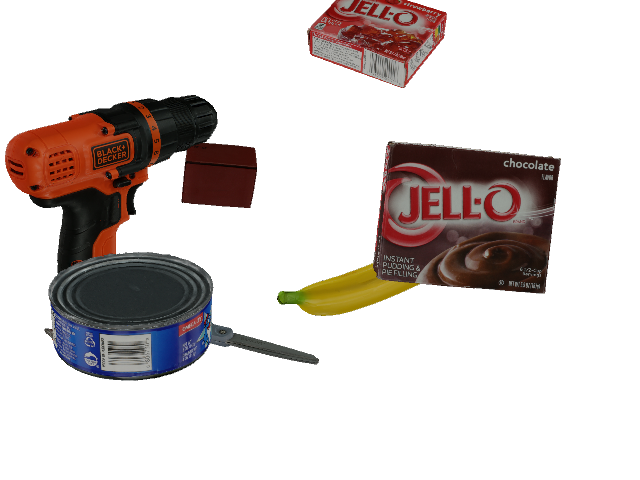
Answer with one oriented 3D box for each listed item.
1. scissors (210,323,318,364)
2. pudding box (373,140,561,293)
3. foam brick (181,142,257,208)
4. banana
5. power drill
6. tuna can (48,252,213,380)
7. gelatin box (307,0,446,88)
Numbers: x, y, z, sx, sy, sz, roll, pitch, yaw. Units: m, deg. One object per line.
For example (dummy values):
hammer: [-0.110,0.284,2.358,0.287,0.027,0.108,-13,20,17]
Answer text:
scissors: [-0.100,0.081,1.034,0.201,0.016,0.096,5,31,0]
pudding box: [0.095,-0.016,0.702,0.113,0.090,0.039,5,10,-1]
foam brick: [-0.111,-0.072,1.167,0.078,0.051,0.053,5,29,-6]
banana: [0.062,0.031,0.974,0.198,0.037,0.069,-22,-10,9]
power drill: [-0.152,-0.014,0.831,0.057,0.188,0.184,18,28,41]
tuna can: [-0.100,0.039,0.568,0.086,0.034,0.086,2,25,-1]
gelatin box: [0.045,-0.166,0.854,0.089,0.030,0.073,23,52,20]
